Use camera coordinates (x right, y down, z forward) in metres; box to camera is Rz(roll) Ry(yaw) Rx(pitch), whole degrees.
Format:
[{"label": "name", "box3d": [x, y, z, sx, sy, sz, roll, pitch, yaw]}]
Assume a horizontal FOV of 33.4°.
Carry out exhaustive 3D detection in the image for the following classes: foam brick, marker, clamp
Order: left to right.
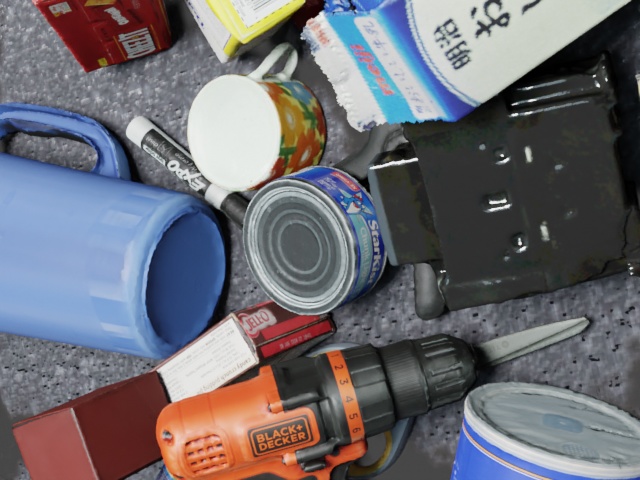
[{"label": "foam brick", "box3d": [-0.128, 0.116, 0.626, 0.053, 0.078, 0.051, -20, 89, 33]}, {"label": "marker", "box3d": [-0.084, -0.044, 0.717, 0.121, 0.020, 0.020, 39, 114, 22]}, {"label": "clamp", "box3d": [0.061, -0.040, 0.617, 0.120, 0.039, 0.172, 42, 123, 13]}]

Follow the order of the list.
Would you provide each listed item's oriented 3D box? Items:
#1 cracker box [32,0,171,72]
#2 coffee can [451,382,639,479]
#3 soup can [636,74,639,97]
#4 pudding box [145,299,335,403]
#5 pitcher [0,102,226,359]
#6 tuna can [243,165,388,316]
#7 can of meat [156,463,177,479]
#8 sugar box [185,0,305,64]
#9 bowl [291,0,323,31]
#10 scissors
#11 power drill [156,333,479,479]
[{"label": "cracker box", "box3d": [-0.155, -0.229, 0.652, 0.072, 0.164, 0.214, -17, 87, -3]}, {"label": "coffee can", "box3d": [0.115, 0.160, 0.570, 0.103, 0.102, 0.140, 18, 106, 29]}, {"label": "soup can", "box3d": [0.193, -0.034, 0.516, 0.069, 0.068, 0.102, -4, 94, 32]}, {"label": "pudding box", "box3d": [-0.058, 0.076, 0.675, 0.114, 0.089, 0.039, -38, 77, 30]}, {"label": "pitcher", "box3d": [-0.187, -0.003, 0.733, 0.243, 0.144, 0.149, 9, 114, 27]}, {"label": "tuna can", "box3d": [-0.004, 0.001, 0.632, 0.086, 0.033, 0.086, 13, 112, 34]}, {"label": "can of meat", "box3d": [-0.074, 0.175, 0.692, 0.057, 0.101, 0.084, 38, 112, 24]}, {"label": "sugar box", "box3d": [-0.056, -0.152, 0.591, 0.048, 0.176, 0.093, -30, 100, -1]}, {"label": "bowl", "box3d": [0.046, -0.181, 0.596, 0.162, 0.055, 0.162, 5, 99, 32]}, {"label": "scissors", "box3d": [0.069, 0.098, 0.642, 0.202, 0.016, 0.096, -6, 95, 32]}, {"label": "power drill", "box3d": [0.014, 0.152, 0.619, 0.184, 0.057, 0.187, -14, 108, -3]}]
